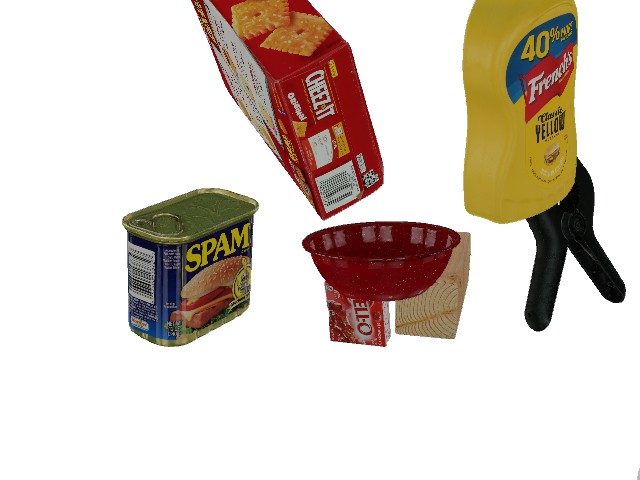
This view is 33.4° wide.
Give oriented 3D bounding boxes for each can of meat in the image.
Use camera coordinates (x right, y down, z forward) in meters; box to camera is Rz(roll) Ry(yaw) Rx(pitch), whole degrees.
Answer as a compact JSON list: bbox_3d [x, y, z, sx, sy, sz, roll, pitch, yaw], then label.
[{"bbox_3d":[-0.091,0.018,0.758,0.058,0.084,0.101,18,26,31],"label":"can of meat"}]

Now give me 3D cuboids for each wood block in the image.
[{"bbox_3d":[0.174,0.062,1.623,0.091,0.090,0.206,4,23,11],"label":"wood block"}]

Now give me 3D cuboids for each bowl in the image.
[{"bbox_3d":[0.063,0.024,1.087,0.162,0.055,0.162,-3,13,1],"label":"bowl"}]

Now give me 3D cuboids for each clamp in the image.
[{"bbox_3d":[0.210,-0.005,0.948,0.120,0.171,0.039,-25,9,-38],"label":"clamp"}]

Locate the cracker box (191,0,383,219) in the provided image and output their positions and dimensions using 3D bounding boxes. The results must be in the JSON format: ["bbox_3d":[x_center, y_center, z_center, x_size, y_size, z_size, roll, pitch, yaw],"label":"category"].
[{"bbox_3d":[-0.034,-0.146,0.902,0.072,0.214,0.164,-29,-41,-8],"label":"cracker box"}]

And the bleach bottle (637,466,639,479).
[{"bbox_3d":[0.272,0.096,0.616,0.103,0.068,0.250,18,30,32],"label":"bleach bottle"}]

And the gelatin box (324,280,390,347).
[{"bbox_3d":[0.046,0.085,1.320,0.073,0.089,0.030,4,29,19],"label":"gelatin box"}]

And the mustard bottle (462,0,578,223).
[{"bbox_3d":[0.136,-0.114,0.719,0.096,0.192,0.058,-27,34,-34],"label":"mustard bottle"}]
